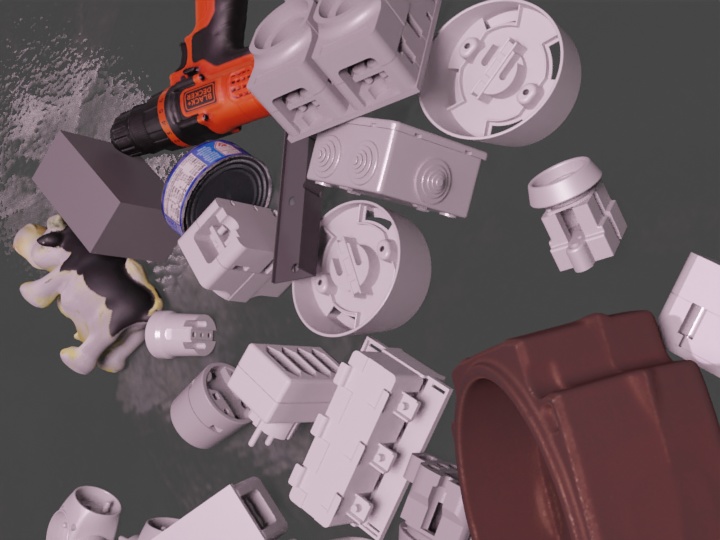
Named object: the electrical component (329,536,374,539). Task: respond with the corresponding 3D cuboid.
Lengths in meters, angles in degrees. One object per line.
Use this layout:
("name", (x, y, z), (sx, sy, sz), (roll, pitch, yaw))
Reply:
("electrical component", (0.016, 0.225, 0.740), (0.095, 0.054, 0.059), (7, 89, 36))

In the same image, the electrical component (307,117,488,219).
("electrical component", (0.023, -0.071, 0.735), (0.100, 0.100, 0.048), (17, 93, 51))

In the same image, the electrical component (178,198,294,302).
("electrical component", (-0.088, -0.013, 0.819), (0.056, 0.089, 0.050), (-44, 62, 23))

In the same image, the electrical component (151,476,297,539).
("electrical component", (-0.129, 0.250, 0.805), (0.186, 0.060, 0.105), (-36, 80, 12))

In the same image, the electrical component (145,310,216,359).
("electrical component", (-0.147, 0.053, 0.886), (0.046, 0.040, 0.040), (-1, 84, 30))

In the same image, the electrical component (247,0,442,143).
("electrical component", (-0.004, -0.187, 0.741), (0.105, 0.060, 0.186), (-17, 43, 33))

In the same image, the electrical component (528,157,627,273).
("electrical component", (0.136, -0.037, 0.675), (0.048, 0.066, 0.055), (-19, 108, 33))

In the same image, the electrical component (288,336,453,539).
("electrical component", (0.003, 0.118, 0.756), (0.079, 0.063, 0.121), (31, 103, 34))

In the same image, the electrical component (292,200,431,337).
("electrical component", (0.000, 0.000, 0.770), (0.099, 0.064, 0.099), (-5, 82, 35))

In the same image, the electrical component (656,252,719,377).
("electrical component", (0.259, 0.053, 0.554), (0.186, 0.105, 0.060), (31, 102, 34))

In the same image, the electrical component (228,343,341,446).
("electrical component", (-0.057, 0.098, 0.788), (0.047, 0.083, 0.075), (39, 107, 32))

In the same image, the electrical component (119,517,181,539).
("electrical component", (-0.172, 0.240, 0.879), (0.079, 0.043, 0.077), (12, 92, 36))

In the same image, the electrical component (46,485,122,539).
("electrical component", (-0.233, 0.238, 0.915), (0.079, 0.044, 0.077), (43, 110, 50))

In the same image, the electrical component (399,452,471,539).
("electrical component", (0.060, 0.164, 0.714), (0.078, 0.058, 0.057), (23, 95, 35))

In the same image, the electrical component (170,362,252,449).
("electrical component", (-0.116, 0.108, 0.848), (0.047, 0.055, 0.055), (-40, 64, 29))

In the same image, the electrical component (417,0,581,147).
("electrical component", (0.095, -0.130, 0.718), (0.099, 0.064, 0.099), (-5, 82, 35))
